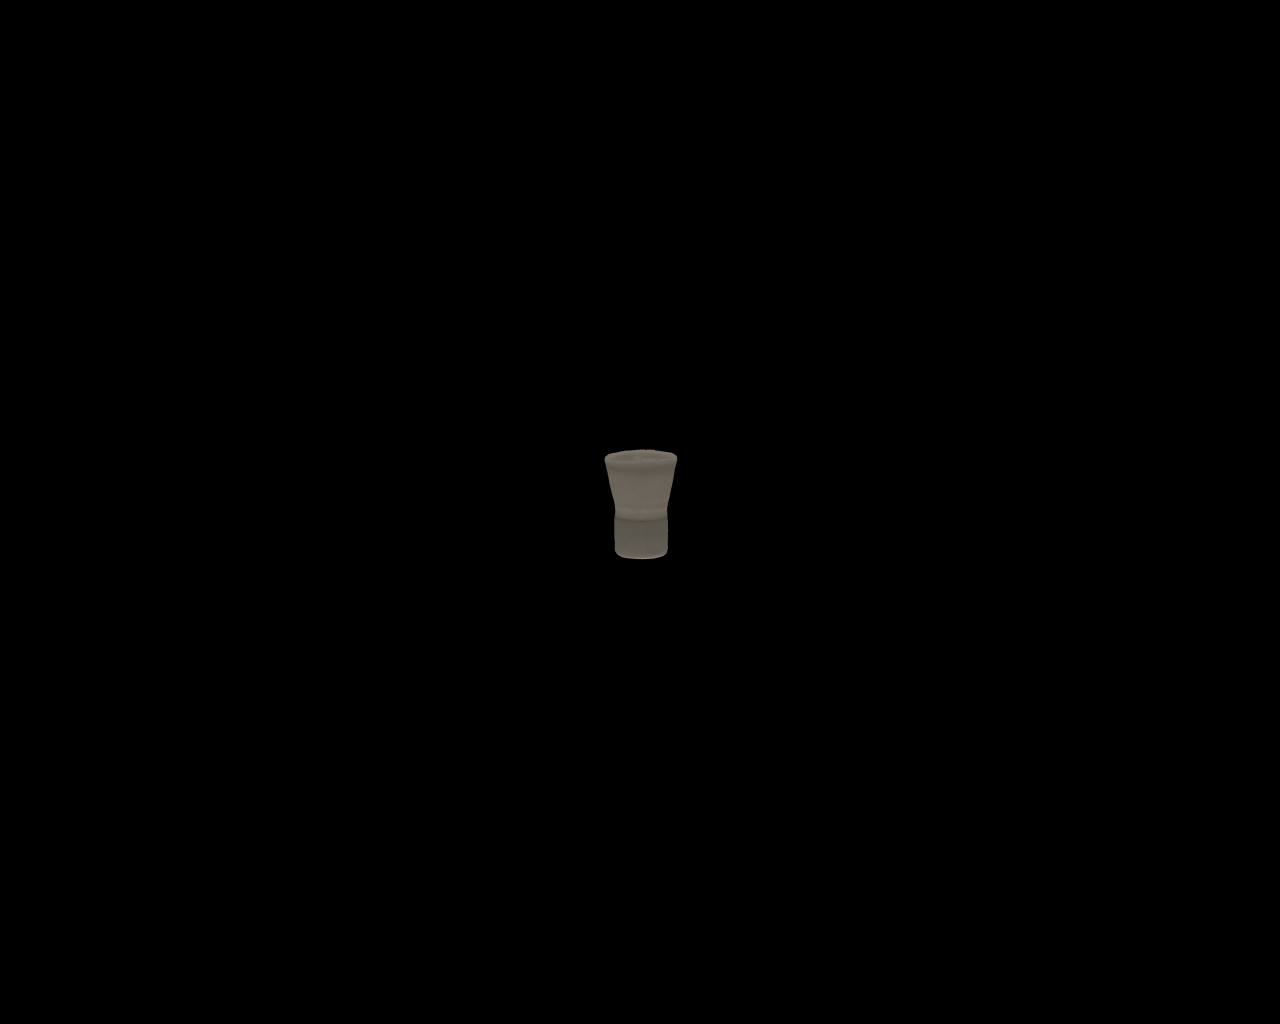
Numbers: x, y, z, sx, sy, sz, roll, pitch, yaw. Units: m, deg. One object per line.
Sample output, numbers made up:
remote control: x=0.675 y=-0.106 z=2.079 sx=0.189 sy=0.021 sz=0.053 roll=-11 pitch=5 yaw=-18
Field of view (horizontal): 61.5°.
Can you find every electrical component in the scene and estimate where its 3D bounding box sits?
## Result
electrical component: x=0.001 y=-0.003 z=0.650 sx=0.044 sy=0.065 sz=0.044 roll=0 pitch=10 yaw=0
